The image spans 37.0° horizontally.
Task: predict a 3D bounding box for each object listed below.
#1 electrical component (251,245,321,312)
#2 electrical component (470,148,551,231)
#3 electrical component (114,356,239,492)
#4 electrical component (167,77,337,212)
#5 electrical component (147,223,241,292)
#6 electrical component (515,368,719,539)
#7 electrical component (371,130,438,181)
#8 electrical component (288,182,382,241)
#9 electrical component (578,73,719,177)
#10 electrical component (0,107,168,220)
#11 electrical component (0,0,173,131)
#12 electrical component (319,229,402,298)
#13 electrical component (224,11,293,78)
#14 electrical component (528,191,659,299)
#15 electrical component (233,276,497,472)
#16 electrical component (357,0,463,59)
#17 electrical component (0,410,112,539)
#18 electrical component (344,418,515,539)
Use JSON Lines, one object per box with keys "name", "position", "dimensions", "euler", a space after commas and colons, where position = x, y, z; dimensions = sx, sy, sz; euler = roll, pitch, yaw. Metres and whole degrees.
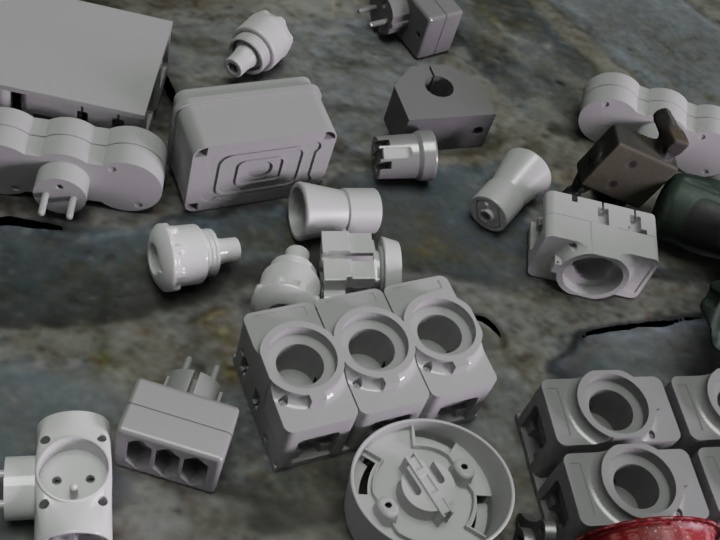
{"name": "electrical component", "position": [-0.049, 0.009, 0.754], "dimensions": [0.048, 0.048, 0.062], "euler": [14, 45, -5]}
{"name": "electrical component", "position": [0.117, -0.061, 0.856], "dimensions": [0.044, 0.044, 0.065], "euler": [36, 57, 13]}
{"name": "electrical component", "position": [-0.109, 0.088, 0.674], "dimensions": [0.066, 0.047, 0.076], "euler": [17, 52, -2]}
{"name": "electrical component", "position": [-0.083, -0.095, 0.802], "dimensions": [0.113, 0.078, 0.057], "euler": [-11, 60, -22]}
{"name": "electrical component", "position": [-0.115, -0.011, 0.752], "dimensions": [0.062, 0.048, 0.048], "euler": [-8, 56, -29]}
{"name": "electrical component", "position": [0.213, 0.127, 0.725], "dimensions": [0.186, 0.060, 0.105], "euler": [0, 54, -15]}
{"name": "electrical component", "position": [0.035, -0.090, 0.856], "dimensions": [0.046, 0.040, 0.040], "euler": [-4, 55, -12]}
{"name": "electrical component", "position": [-0.016, -0.044, 0.806], "dimensions": [0.065, 0.044, 0.044], "euler": [-2, 54, -22]}
{"name": "electrical component", "position": [0.255, -0.114, 0.926], "dimensions": [0.138, 0.052, 0.073], "euler": [19, 51, -1]}
{"name": "electrical component", "position": [-0.209, -0.065, 0.760], "dimensions": [0.138, 0.052, 0.073], "euler": [8, 52, -10]}
{"name": "electrical component", "position": [-0.246, -0.151, 0.811], "dimensions": [0.186, 0.060, 0.105], "euler": [12, 51, -7]}
{"name": "electrical component", "position": [0.000, 0.000, 0.774], "dimensions": [0.055, 0.048, 0.066], "euler": [0, 53, -6]}
{"name": "electrical component", "position": [-0.088, -0.183, 0.890], "dimensions": [0.043, 0.043, 0.062], "euler": [32, 54, 9]}
{"name": "electrical component", "position": [0.179, -0.016, 0.831], "dimensions": [0.089, 0.050, 0.055], "euler": [13, 51, -5]}
{"name": "electrical component", "position": [0.003, 0.064, 0.714], "dimensions": [0.150, 0.061, 0.089], "euler": [-11, 57, -22]}
{"name": "electrical component", "position": [0.034, -0.231, 0.958], "dimensions": [0.076, 0.047, 0.083], "euler": [-20, 61, -27]}
{"name": "electrical component", "position": [-0.185, 0.126, 0.626], "dimensions": [0.079, 0.044, 0.077], "euler": [0, 54, -15]}
{"name": "electrical component", "position": [0.040, 0.139, 0.665], "dimensions": [0.099, 0.064, 0.099], "euler": [7, 52, -10]}
